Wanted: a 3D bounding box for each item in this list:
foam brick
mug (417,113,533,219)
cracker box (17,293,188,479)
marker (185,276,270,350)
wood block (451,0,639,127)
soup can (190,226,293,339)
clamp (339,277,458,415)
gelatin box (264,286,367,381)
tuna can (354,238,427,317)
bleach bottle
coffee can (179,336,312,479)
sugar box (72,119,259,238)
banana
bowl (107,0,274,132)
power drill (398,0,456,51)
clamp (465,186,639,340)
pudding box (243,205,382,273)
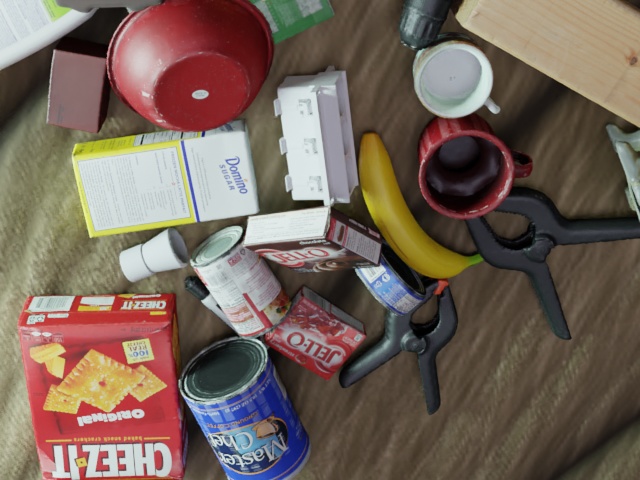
[{"bbox_3d":[-0.231,-0.151,1.033,0.053,0.051,0.078,11,115,-6],"label":"foam brick"},{"bbox_3d":[0.153,-0.079,1.061,0.117,0.081,0.093,0,116,-1],"label":"mug"},{"bbox_3d":[-0.234,0.166,1.176,0.164,0.072,0.214,-1,117,-1],"label":"cracker box"},{"bbox_3d":[-0.102,0.081,1.167,0.020,0.020,0.121,-40,111,16],"label":"marker"},{"bbox_3d":[0.236,-0.199,1.001,0.206,0.090,0.091,27,111,-14],"label":"wood block"},{"bbox_3d":[-0.083,0.045,1.123,0.068,0.068,0.102,-27,113,11],"label":"soup can"},{"bbox_3d":[0.092,0.111,1.177,0.120,0.039,0.171,8,110,-12],"label":"clamp"},{"bbox_3d":[-0.005,0.104,1.175,0.089,0.030,0.073,34,111,-16],"label":"gelatin box"},{"bbox_3d":[0.072,0.037,1.114,0.034,0.086,0.086,-41,110,15],"label":"tuna can"},{"bbox_3d":[-0.259,-0.224,0.991,0.251,0.068,0.102,-21,116,6],"label":"bleach bottle"},{"bbox_3d":[-0.080,0.191,1.167,0.103,0.103,0.140,-18,122,7],"label":"coffee can"},{"bbox_3d":[-0.154,-0.063,1.082,0.176,0.048,0.093,-9,117,-2],"label":"sugar box"},{"bbox_3d":[0.091,-0.022,1.108,0.197,0.037,0.069,47,62,-23],"label":"banana"},{"bbox_3d":[-0.115,-0.154,0.999,0.162,0.055,0.162,-11,138,-10],"label":"bowl"},{"bbox_3d":[0.055,-0.277,0.959,0.187,0.057,0.184,12,109,-22],"label":"power drill"},{"bbox_3d":[0.241,-0.003,1.126,0.210,0.036,0.165,35,110,-17],"label":"clamp"},{"bbox_3d":[-0.007,0.001,1.073,0.114,0.039,0.089,-9,156,40],"label":"pudding box"}]
